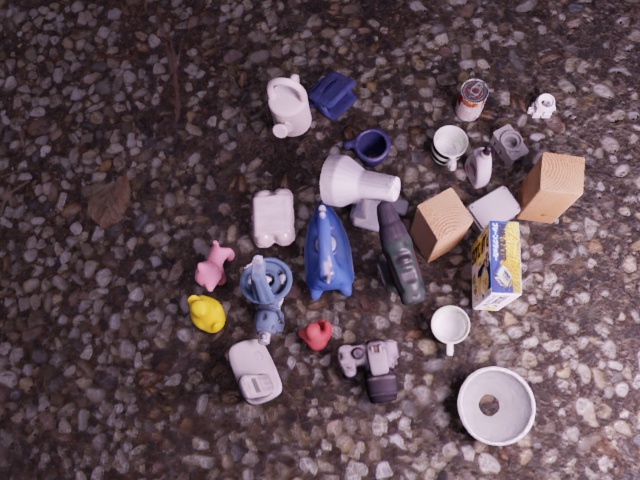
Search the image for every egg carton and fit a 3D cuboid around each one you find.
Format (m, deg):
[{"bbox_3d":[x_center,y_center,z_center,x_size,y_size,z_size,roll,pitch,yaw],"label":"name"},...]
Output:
[{"bbox_3d":[-0.116,-0.054,1.420,0.107,0.069,0.150,-5,74,2],"label":"egg carton"}]

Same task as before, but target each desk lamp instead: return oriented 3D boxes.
[{"bbox_3d":[0.108,-0.108,1.345,0.203,0.213,0.118,15,76,8],"label":"desk lamp"}]

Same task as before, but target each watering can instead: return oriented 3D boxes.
[{"bbox_3d":[-0.078,-0.338,1.432,0.101,0.194,0.173,-11,74,1],"label":"watering can"}]

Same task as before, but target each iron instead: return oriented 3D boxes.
[{"bbox_3d":[0.012,0.005,1.357,0.118,0.141,0.258,-7,74,2],"label":"iron"}]

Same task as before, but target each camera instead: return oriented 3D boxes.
[{"bbox_3d":[0.116,0.298,1.289,0.143,0.101,0.137,-9,74,1],"label":"camera"}]

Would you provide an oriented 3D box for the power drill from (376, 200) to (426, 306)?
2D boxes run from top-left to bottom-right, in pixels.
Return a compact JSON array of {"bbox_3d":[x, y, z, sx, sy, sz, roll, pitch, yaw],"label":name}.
[{"bbox_3d":[0.174,0.043,1.300,0.075,0.208,0.229,-19,74,-1],"label":"power drill"}]

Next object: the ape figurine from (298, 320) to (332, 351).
[{"bbox_3d":[-0.012,0.216,1.325,0.077,0.092,0.076,3,74,5],"label":"ape figurine"}]

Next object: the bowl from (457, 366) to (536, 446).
[{"bbox_3d":[0.382,0.366,1.265,0.167,0.075,0.167,-1,74,4],"label":"bowl"}]

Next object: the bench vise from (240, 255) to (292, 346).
[{"bbox_3d":[-0.114,0.123,1.292,0.121,0.220,0.207,-17,74,-1],"label":"bench vise"}]

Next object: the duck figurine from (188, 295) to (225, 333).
[{"bbox_3d":[-0.275,0.172,1.359,0.077,0.086,0.104,-41,76,-8],"label":"duck figurine"}]

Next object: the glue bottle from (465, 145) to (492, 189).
[{"bbox_3d":[0.385,-0.186,1.369,0.037,0.173,0.078,-21,74,-2],"label":"glue bottle"}]

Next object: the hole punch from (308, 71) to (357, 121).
[{"bbox_3d":[0.029,-0.384,1.491,0.101,0.091,0.109,41,81,14],"label":"hole punch"}]

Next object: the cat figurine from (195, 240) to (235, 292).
[{"bbox_3d":[-0.260,0.063,1.371,0.067,0.118,0.128,11,75,7],"label":"cat figurine"}]

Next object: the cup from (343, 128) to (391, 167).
[{"bbox_3d":[0.117,-0.221,1.438,0.117,0.095,0.092,2,74,5],"label":"cup"}]

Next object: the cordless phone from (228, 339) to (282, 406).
[{"bbox_3d":[-0.155,0.290,1.265,0.094,0.185,0.147,-28,74,-4],"label":"cordless phone"}]
